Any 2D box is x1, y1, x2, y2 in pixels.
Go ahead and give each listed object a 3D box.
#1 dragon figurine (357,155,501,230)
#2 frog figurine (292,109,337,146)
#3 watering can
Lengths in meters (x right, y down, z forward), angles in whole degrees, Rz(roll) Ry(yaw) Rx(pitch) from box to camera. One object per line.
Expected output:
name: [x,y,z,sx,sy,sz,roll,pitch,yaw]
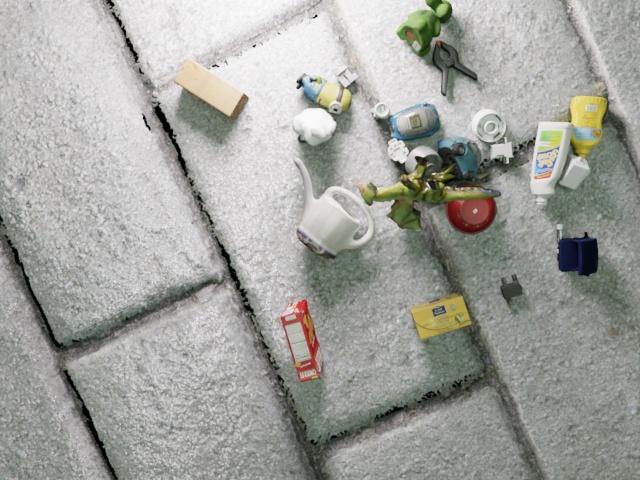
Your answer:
dragon figurine: [0.315,-0.120,1.579,0.410,0.125,0.237,17,139,-6]
frog figurine: [-0.020,-0.350,1.581,0.137,0.160,0.122,15,95,2]
watering can: [0.005,-0.082,1.624,0.348,0.104,0.223,38,97,0]
